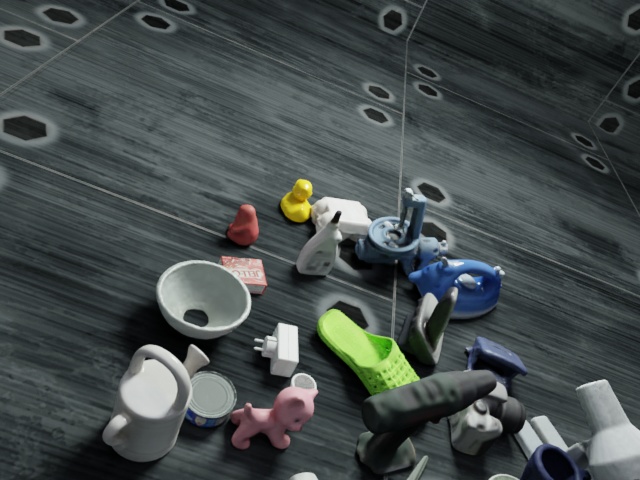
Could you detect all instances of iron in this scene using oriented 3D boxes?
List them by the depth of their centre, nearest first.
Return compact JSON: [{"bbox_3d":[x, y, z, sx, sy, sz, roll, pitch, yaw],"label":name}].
[{"bbox_3d":[0.343,0.097,1.325,0.259,0.141,0.118,5,42,-26],"label":"iron"}]

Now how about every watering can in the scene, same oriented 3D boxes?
[{"bbox_3d":[-0.228,0.212,0.802,0.101,0.194,0.173,23,37,-5],"label":"watering can"}]

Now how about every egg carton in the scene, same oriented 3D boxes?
[{"bbox_3d":[0.053,-0.047,1.384,0.151,0.069,0.107,6,42,-26],"label":"egg carton"}]

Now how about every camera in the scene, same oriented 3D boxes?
[{"bbox_3d":[0.320,0.324,1.074,0.137,0.100,0.143,20,37,-8],"label":"camera"}]

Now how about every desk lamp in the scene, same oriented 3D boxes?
[{"bbox_3d":[0.479,0.365,1.027,0.118,0.213,0.202,0,44,-30],"label":"desk lamp"}]

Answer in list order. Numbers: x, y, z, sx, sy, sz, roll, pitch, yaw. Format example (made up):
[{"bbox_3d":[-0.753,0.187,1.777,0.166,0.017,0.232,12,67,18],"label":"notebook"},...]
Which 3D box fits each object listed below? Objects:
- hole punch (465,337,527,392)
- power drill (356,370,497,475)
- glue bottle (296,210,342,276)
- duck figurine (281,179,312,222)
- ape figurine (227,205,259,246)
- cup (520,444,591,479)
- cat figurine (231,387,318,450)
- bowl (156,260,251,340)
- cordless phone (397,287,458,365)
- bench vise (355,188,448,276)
[{"bbox_3d":[0.369,0.250,1.201,0.108,0.091,0.101,27,37,0],"label":"hole punch"},{"bbox_3d":[0.154,0.289,0.927,0.230,0.208,0.075,-1,45,-32],"label":"power drill"},{"bbox_3d":[0.011,0.004,1.211,0.078,0.173,0.037,7,41,-24],"label":"glue bottle"},{"bbox_3d":[-0.047,-0.101,1.375,0.078,0.086,0.104,12,39,-18],"label":"duck figurine"},{"bbox_3d":[-0.162,-0.038,1.226,0.076,0.092,0.078,39,39,16],"label":"ape figurine"},{"bbox_3d":[0.407,0.425,1.011,0.118,0.095,0.091,15,38,-15],"label":"cup"},{"bbox_3d":[-0.066,0.269,0.895,0.128,0.117,0.067,6,41,-25],"label":"cat figurine"},{"bbox_3d":[-0.212,0.119,1.022,0.168,0.074,0.167,17,38,-13],"label":"bowl"},{"bbox_3d":[0.242,0.150,1.166,0.094,0.185,0.148,26,37,-1],"label":"cordless phone"},{"bbox_3d":[0.207,-0.026,1.325,0.208,0.219,0.121,0,44,-31],"label":"bench vise"}]
